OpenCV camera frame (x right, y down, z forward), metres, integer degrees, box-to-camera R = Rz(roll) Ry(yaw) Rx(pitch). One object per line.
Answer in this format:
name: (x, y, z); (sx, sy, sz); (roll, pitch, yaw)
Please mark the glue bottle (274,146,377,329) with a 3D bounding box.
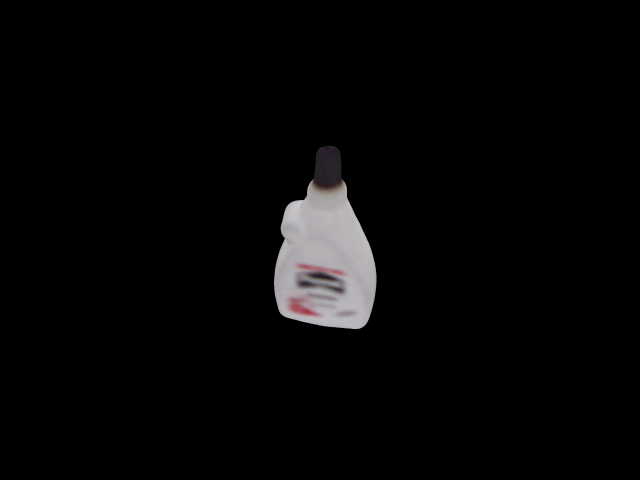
glue bottle: (0.004, 0.001, 0.400); (0.078, 0.173, 0.037); (5, 51, 5)
